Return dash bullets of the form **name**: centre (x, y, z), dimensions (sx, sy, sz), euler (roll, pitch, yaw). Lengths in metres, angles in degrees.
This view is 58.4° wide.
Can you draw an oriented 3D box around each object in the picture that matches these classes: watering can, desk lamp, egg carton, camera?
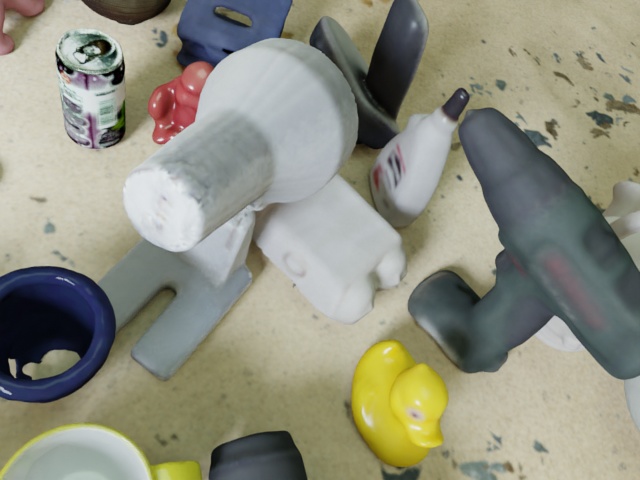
- **watering can**: centre (0.280, 0.021, 0.539), dimensions (0.101, 0.194, 0.173), euler (6, 60, -15)
- **desk lamp**: centre (-0.077, -0.024, 0.430), dimensions (0.118, 0.213, 0.203), euler (35, 57, 3)
- **egg carton**: centre (0.005, 0.002, 0.530), dimensions (0.150, 0.069, 0.107), euler (45, 58, 9)
- **camera**: centre (-0.017, 0.201, 0.391), dimensions (0.143, 0.100, 0.136), euler (-5, 64, -21)

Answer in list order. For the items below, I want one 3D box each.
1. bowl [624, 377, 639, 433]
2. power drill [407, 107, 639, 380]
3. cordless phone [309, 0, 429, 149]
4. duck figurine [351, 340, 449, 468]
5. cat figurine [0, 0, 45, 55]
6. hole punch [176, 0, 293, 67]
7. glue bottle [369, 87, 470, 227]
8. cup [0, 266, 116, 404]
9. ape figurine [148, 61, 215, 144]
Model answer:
- **bowl**: centre (0.360, 0.159, 0.560), dimensions (0.168, 0.074, 0.167), euler (8, 59, -14)
- **power drill**: centre (0.161, 0.029, 0.485), dimensions (0.076, 0.208, 0.229), euler (-36, 78, -31)
- **cordless phone**: centre (0.053, -0.194, 0.588), dimensions (0.094, 0.185, 0.147), euler (-16, 68, -25)
- **duck figurine**: centre (0.073, 0.127, 0.472), dimensions (0.078, 0.086, 0.104), euler (-2, 62, -20)
- **cat figurine**: centre (-0.311, -0.263, 0.542), dimensions (0.067, 0.117, 0.128), euler (17, 58, -9)
- **hole punch**: centre (-0.091, -0.230, 0.615), dimensions (0.109, 0.091, 0.101), euler (19, 57, -8)
- **glue bottle**: centre (0.096, -0.084, 0.548), dimensions (0.037, 0.173, 0.078), euler (-6, 64, -21)
- **cup**: centre (-0.205, 0.073, 0.403), dimensions (0.118, 0.095, 0.092), euler (20, 57, -7)
- **ape figurine**: centre (-0.121, -0.134, 0.550), dimensions (0.078, 0.092, 0.076), euler (38, 57, 5)
